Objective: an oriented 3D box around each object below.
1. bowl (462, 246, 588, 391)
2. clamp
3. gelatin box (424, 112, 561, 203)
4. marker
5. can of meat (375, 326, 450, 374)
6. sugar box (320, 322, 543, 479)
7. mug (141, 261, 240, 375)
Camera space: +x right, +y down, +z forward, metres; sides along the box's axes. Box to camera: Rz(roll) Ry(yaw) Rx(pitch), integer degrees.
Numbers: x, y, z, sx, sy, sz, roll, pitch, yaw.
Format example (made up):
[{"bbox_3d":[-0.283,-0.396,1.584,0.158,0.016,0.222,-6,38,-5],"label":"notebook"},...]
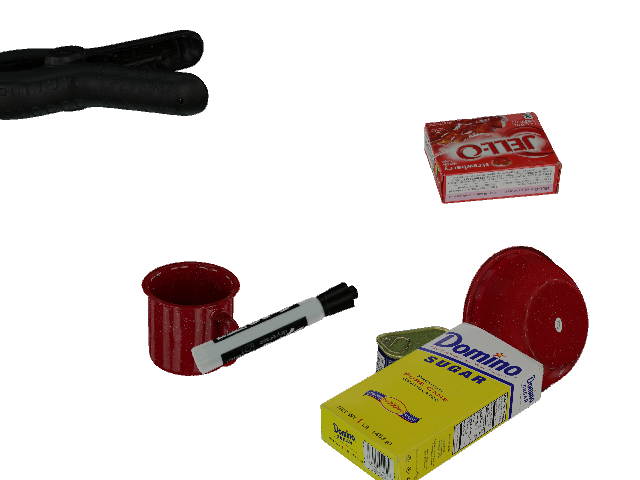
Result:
[{"bbox_3d":[0.225,0.086,1.101,0.161,0.162,0.055,0,-1,-34],"label":"bowl"},{"bbox_3d":[-0.149,-0.104,0.667,0.171,0.039,0.120,1,20,2],"label":"clamp"},{"bbox_3d":[0.127,-0.063,0.797,0.089,0.030,0.073,-6,38,-2],"label":"gelatin box"},{"bbox_3d":[-0.029,0.058,0.727,0.121,0.020,0.020,-23,6,-14],"label":"marker"},{"bbox_3d":[0.118,0.160,1.324,0.102,0.084,0.057,-6,27,-20],"label":"can of meat"},{"bbox_3d":[0.095,0.134,0.894,0.175,0.048,0.093,-28,40,-32],"label":"sugar box"},{"bbox_3d":[-0.117,0.081,1.026,0.117,0.081,0.093,25,33,37],"label":"mug"}]
